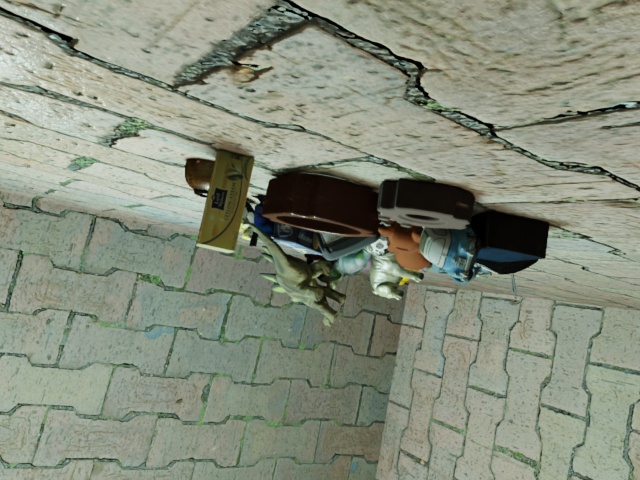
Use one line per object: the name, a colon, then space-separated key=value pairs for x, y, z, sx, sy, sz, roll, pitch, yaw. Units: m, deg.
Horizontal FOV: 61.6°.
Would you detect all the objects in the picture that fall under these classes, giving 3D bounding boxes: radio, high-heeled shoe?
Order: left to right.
high-heeled shoe: x=0.396 y=0.025 z=1.318 sx=0.249 sy=0.086 sz=0.145 roll=10 pitch=-173 yaw=-18
radio: x=0.365 y=-0.001 z=1.109 sx=0.131 sy=0.073 sz=0.229 roll=10 pitch=176 yaw=-2

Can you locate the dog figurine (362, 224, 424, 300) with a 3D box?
dog figurine: x=0.153 y=0.057 z=1.405 sx=0.190 sy=0.172 sz=0.121 roll=36 pitch=-161 yaw=-25

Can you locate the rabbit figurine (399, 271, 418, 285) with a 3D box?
rabbit figurine: x=0.226 y=0.057 z=1.662 sx=0.122 sy=0.162 sz=0.173 roll=22 pitch=164 yaw=38

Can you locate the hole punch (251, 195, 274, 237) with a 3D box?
hole punch: x=-0.109 y=-0.057 z=1.350 sx=0.142 sy=0.092 sz=0.115 roll=14 pitch=170 yaw=2

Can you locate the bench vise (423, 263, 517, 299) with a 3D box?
bench vise: x=0.386 y=0.066 z=1.405 sx=0.240 sy=0.128 sz=0.224 roll=-3 pitch=-167 yaw=-22

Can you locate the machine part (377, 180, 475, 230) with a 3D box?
machine part: x=0.185 y=-0.058 z=0.950 sx=0.179 sy=0.056 sz=0.179 roll=10 pitch=173 yaw=1

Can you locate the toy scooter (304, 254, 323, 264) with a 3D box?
toy scooter: x=-0.003 y=-0.004 z=1.423 sx=0.075 sy=0.135 sz=0.184 roll=14 pitch=172 yaw=-16

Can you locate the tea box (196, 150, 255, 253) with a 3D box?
tea box: x=-0.171 y=-0.065 z=0.963 sx=0.068 sy=0.169 sz=0.098 roll=14 pitch=175 yaw=-15

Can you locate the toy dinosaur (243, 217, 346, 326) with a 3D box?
toy dinosaur: x=-0.064 y=0.098 z=1.433 sx=0.199 sy=0.105 sz=0.470 roll=10 pitch=145 yaw=31

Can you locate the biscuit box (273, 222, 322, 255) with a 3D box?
biscuit box: x=-0.041 y=-0.008 z=1.245 sx=0.059 sy=0.062 sz=0.202 roll=6 pitch=173 yaw=21

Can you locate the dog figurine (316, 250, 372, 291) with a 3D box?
dog figurine: x=0.092 y=0.067 z=1.533 sx=0.191 sy=0.109 sz=0.219 roll=17 pitch=128 yaw=-37

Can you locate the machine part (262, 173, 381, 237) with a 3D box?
machine part: x=0.005 y=-0.066 z=1.052 sx=0.201 sy=0.087 sz=0.201 roll=12 pitch=175 yaw=-29

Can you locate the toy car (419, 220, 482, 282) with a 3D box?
toy car: x=0.247 y=0.012 z=1.048 sx=0.103 sy=0.109 sz=0.162 roll=10 pitch=-155 yaw=-1

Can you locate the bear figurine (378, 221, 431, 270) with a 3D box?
bear figurine: x=0.203 y=-0.013 z=1.202 sx=0.120 sy=0.132 sz=0.195 roll=7 pitch=155 yaw=23

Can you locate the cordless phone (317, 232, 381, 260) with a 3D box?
cordless phone: x=0.071 y=-0.022 z=1.268 sx=0.147 sy=0.088 sz=0.184 roll=-24 pitch=-178 yaw=10

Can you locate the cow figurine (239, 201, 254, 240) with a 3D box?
cow figurine: x=-0.210 y=-0.076 z=1.400 sx=0.068 sy=0.098 sz=0.167 roll=14 pitch=156 yaw=14

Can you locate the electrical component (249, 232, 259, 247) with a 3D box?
electrical component: x=-0.155 y=-0.036 z=1.474 sx=0.047 sy=0.119 sz=0.075 roll=15 pitch=170 yaw=-31
